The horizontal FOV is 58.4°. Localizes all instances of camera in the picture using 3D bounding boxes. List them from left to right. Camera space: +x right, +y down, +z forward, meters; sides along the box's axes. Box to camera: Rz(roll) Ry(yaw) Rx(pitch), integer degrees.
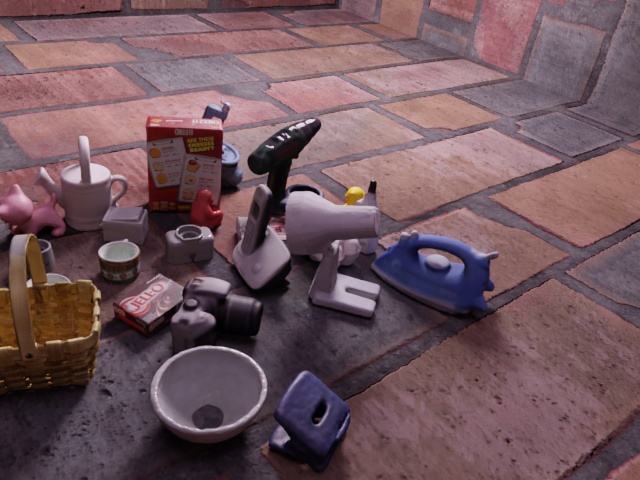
[{"bbox_3d":[-0.172,0.128,0.988,0.136,0.101,0.143,10,33,2],"label":"camera"}]

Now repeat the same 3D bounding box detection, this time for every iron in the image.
[{"bbox_3d":[0.233,0.046,1.173,0.257,0.141,0.119,20,35,16],"label":"iron"}]

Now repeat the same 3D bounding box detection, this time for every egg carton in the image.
[{"bbox_3d":[0.011,0.004,1.249,0.107,0.069,0.149,-20,43,-37],"label":"egg carton"}]

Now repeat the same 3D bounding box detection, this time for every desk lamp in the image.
[{"bbox_3d":[0.029,0.018,1.101,0.203,0.213,0.118,13,33,7],"label":"desk lamp"}]

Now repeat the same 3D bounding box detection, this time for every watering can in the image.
[{"bbox_3d":[-0.500,-0.123,1.205,0.173,0.194,0.100,-20,43,-37],"label":"watering can"}]

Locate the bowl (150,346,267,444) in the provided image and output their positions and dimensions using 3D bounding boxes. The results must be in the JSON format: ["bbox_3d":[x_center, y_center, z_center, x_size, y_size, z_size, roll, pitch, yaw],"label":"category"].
[{"bbox_3d":[-0.163,0.239,0.845,0.167,0.075,0.167,6,33,-4],"label":"bowl"}]

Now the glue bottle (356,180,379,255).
[{"bbox_3d":[0.103,-0.056,1.268,0.037,0.173,0.078,-23,45,-39],"label":"glue bottle"}]

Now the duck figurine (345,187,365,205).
[{"bbox_3d":[0.078,-0.086,1.387,0.077,0.086,0.105,23,36,21],"label":"duck figurine"}]

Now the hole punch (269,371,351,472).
[{"bbox_3d":[-0.010,0.260,0.835,0.101,0.091,0.109,19,34,16],"label":"hole punch"}]

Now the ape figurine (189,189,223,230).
[{"bbox_3d":[-0.258,-0.072,1.280,0.077,0.092,0.076,32,40,31],"label":"ape figurine"}]

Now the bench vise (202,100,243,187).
[{"bbox_3d":[-0.289,-0.234,1.401,0.208,0.220,0.121,-4,35,-18],"label":"bench vise"}]

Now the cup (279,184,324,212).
[{"bbox_3d":[-0.049,-0.066,1.319,0.091,0.095,0.118,33,40,33],"label":"cup"}]

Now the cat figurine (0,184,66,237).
[{"bbox_3d":[-0.588,-0.058,1.155,0.128,0.118,0.067,-22,44,-38],"label":"cat figurine"}]

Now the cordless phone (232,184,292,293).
[{"bbox_3d":[-0.109,-0.004,1.126,0.094,0.185,0.147,-12,38,-29],"label":"cordless phone"}]

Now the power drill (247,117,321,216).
[{"bbox_3d":[-0.084,-0.174,1.371,0.075,0.208,0.230,27,37,26],"label":"power drill"}]
